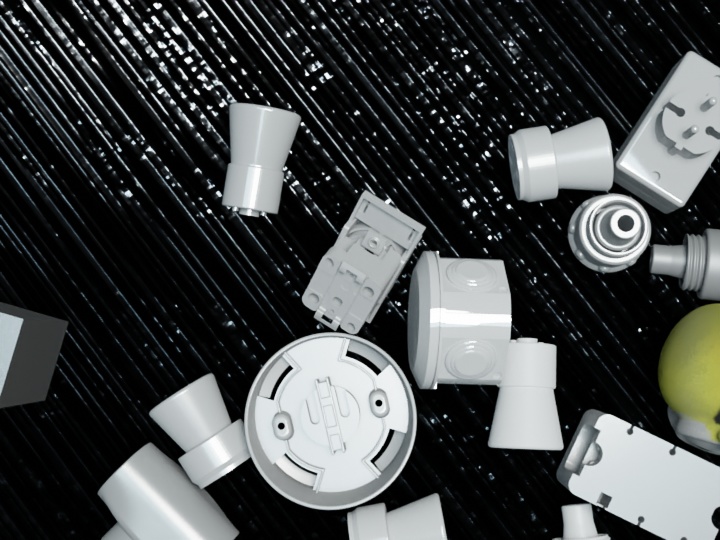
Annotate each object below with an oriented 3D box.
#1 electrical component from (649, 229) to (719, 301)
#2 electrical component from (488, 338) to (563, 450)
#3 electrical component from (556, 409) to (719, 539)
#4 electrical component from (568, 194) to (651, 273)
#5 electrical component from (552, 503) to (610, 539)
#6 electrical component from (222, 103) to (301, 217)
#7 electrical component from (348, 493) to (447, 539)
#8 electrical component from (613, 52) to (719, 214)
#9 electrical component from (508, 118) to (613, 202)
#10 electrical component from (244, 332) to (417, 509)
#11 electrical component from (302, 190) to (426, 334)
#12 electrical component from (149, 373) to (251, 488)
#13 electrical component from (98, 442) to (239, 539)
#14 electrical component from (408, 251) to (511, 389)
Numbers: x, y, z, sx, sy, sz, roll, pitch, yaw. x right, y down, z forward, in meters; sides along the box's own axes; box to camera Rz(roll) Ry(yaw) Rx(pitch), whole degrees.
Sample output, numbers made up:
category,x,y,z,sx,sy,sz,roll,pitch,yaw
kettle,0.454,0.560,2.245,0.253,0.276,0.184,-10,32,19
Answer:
category,x,y,z,sx,sy,sz,roll,pitch,yaw
electrical component,0.206,-0.004,0.642,0.062,0.048,0.048,6,86,9
electrical component,0.099,0.074,0.642,0.044,0.044,0.065,2,81,2
electrical component,0.167,0.122,0.628,0.089,0.055,0.050,26,87,3
electrical component,0.151,-0.024,0.636,0.048,0.062,0.048,0,86,2
electrical component,0.132,0.169,0.633,0.048,0.048,0.062,-6,79,1
electrical component,-0.063,-0.065,0.657,0.044,0.044,0.065,9,91,3
electrical component,0.023,0.159,0.636,0.055,0.045,0.045,-10,86,2
electrical component,0.192,-0.083,0.632,0.047,0.075,0.083,33,88,4
electrical component,0.120,-0.066,0.648,0.055,0.045,0.045,-8,86,2
electrical component,-0.017,0.086,0.633,0.099,0.064,0.099,0,86,2
electrical component,0.000,0.000,0.632,0.042,0.063,0.081,31,128,4
electrical component,-0.093,0.096,0.644,0.045,0.045,0.055,-33,86,-1
electrical component,-0.127,0.158,0.642,0.077,0.043,0.079,44,88,4
electrical component,0.056,0.030,0.628,0.051,0.080,0.080,2,86,-3
